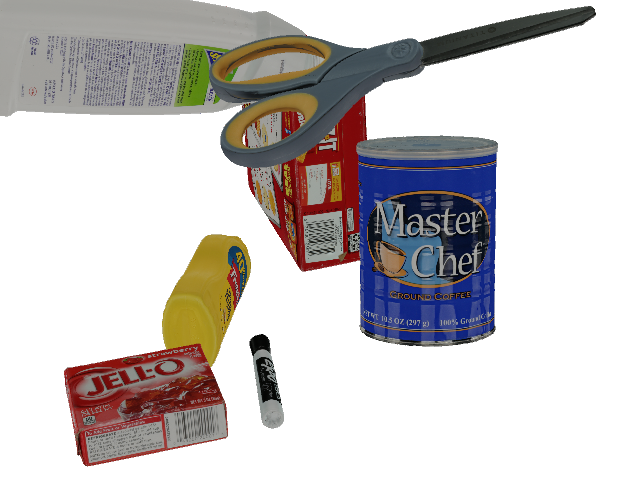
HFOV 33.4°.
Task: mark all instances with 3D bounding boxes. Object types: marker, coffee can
[{"bbox_3d":[-0.048,0.118,0.925,0.020,0.020,0.121,0,28,-9],"label":"marker"},{"bbox_3d":[0.079,-0.003,0.790,0.103,0.140,0.103,-1,11,0],"label":"coffee can"}]

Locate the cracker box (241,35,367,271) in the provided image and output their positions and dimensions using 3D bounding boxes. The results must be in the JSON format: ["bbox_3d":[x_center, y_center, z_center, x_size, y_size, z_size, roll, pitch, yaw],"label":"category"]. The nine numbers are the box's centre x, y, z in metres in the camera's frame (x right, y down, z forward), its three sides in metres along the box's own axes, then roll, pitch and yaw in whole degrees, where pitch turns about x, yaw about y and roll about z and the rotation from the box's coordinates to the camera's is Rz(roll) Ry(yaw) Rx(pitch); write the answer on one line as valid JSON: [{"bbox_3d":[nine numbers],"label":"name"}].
[{"bbox_3d":[-0.018,-0.092,0.973,0.072,0.164,0.214,-9,25,-13],"label":"cracker box"}]

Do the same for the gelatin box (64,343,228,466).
[{"bbox_3d":[-0.108,0.098,0.651,0.089,0.030,0.073,-9,25,-15],"label":"gelatin box"}]

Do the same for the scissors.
[{"bbox_3d":[0.032,-0.077,0.538,0.202,0.096,0.016,0,-36,21],"label":"scissors"}]

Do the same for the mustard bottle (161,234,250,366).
[{"bbox_3d":[-0.113,0.049,1.131,0.058,0.096,0.191,2,30,10],"label":"mustard bottle"}]

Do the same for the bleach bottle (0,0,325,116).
[{"bbox_3d":[-0.113,-0.131,0.792,0.250,0.068,0.103,4,-41,-14],"label":"bleach bottle"}]
